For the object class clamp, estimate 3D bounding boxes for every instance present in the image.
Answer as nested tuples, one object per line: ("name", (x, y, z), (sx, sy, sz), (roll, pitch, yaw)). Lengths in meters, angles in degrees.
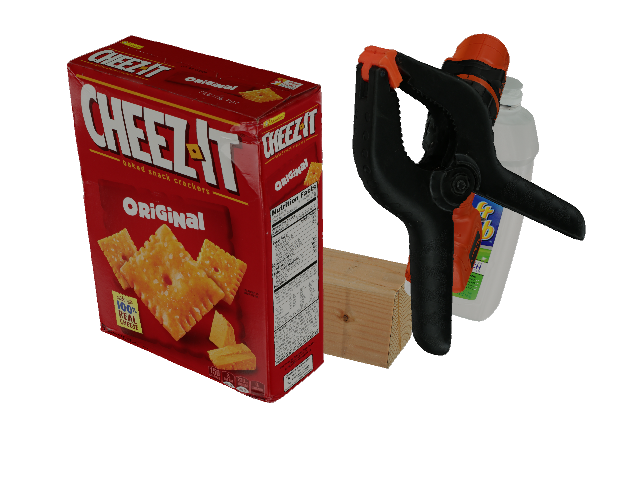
("clamp", (0.062, -0.022, 0.574), (0.171, 0.120, 0.039), (47, -14, -23))

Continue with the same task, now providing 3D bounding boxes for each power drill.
("power drill", (0.109, -0.053, 0.859), (0.057, 0.188, 0.184), (14, 36, 12))

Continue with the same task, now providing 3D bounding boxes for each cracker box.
("cracker box", (-0.082, -0.013, 0.720), (0.164, 0.214, 0.072), (19, 36, 30))

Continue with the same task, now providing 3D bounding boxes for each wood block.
("wood block", (-0.006, 0.063, 1.179), (0.206, 0.091, 0.090), (12, 23, 18))

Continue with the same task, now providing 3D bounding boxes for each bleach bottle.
("bleach bottle", (0.151, -0.044, 1.044), (0.103, 0.251, 0.068), (22, 37, 21))
